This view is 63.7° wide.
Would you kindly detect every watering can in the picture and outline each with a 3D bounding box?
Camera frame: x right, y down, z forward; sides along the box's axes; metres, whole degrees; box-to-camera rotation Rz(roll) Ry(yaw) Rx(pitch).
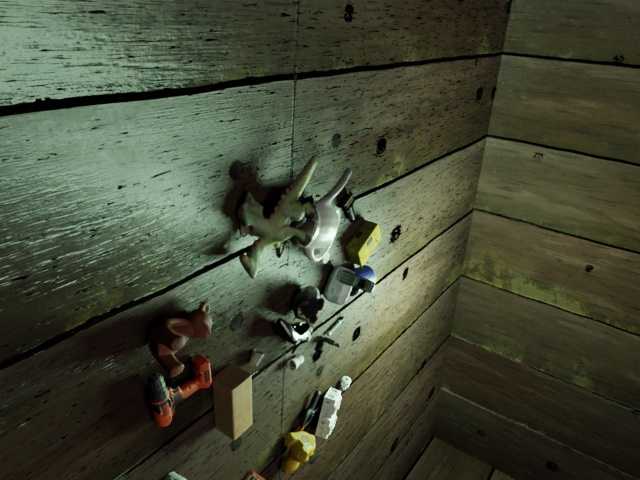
[{"bbox_3d":[0.005,-0.089,1.762,0.224,0.105,0.345,2,105,-58],"label":"watering can"}]

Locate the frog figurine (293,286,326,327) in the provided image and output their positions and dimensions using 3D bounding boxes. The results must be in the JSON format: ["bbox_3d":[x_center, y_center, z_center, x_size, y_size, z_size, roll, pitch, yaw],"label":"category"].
[{"bbox_3d":[-0.038,0.232,1.895,0.161,0.123,0.136,-97,-172,-77],"label":"frog figurine"}]

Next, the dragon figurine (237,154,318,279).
[{"bbox_3d":[-0.140,-0.084,1.547,0.242,0.123,0.409,12,94,-51],"label":"dragon figurine"}]
